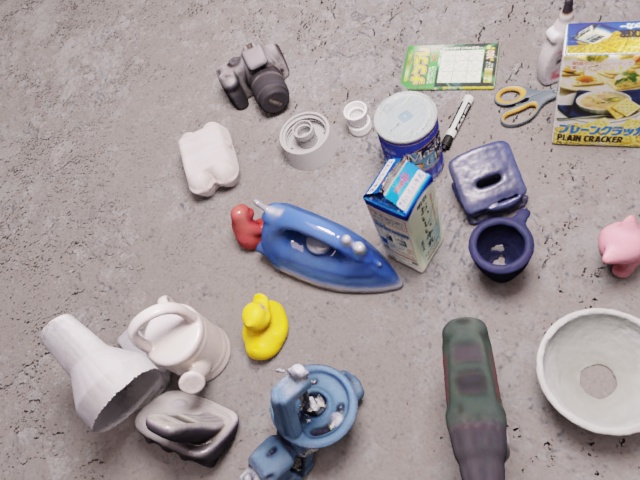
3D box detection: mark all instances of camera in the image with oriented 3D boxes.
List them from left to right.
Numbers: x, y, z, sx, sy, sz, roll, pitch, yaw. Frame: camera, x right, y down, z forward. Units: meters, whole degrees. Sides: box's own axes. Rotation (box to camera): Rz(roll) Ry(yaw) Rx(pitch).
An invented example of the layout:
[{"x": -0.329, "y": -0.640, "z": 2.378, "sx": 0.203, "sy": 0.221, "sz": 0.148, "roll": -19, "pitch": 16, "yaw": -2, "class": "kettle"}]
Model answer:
[{"x": -0.128, "y": -0.322, "z": 1.161, "sx": 0.143, "sy": 0.101, "sz": 0.136, "roll": -25, "pitch": 59, "yaw": 3, "class": "camera"}]

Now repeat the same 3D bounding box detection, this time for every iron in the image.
[{"x": 0.009, "y": 0.003, "z": 0.928, "sx": 0.257, "sy": 0.142, "sz": 0.119, "roll": 20, "pitch": 71, "yaw": 25, "class": "iron"}]

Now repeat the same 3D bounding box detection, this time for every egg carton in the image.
[{"x": -0.216, "y": -0.159, "z": 1.122, "sx": 0.107, "sy": 0.069, "sz": 0.150, "roll": -24, "pitch": 59, "yaw": 4, "class": "egg carton"}]

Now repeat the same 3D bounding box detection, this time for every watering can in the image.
[{"x": -0.216, "y": 0.155, "z": 0.887, "sx": 0.172, "sy": 0.194, "sz": 0.101, "roll": 33, "pitch": 77, "yaw": 28, "class": "watering can"}]

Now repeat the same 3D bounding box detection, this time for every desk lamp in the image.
[{"x": -0.322, "y": 0.201, "z": 0.884, "sx": 0.202, "sy": 0.214, "sz": 0.118, "roll": 36, "pitch": 78, "yaw": 29, "class": "desk lamp"}]

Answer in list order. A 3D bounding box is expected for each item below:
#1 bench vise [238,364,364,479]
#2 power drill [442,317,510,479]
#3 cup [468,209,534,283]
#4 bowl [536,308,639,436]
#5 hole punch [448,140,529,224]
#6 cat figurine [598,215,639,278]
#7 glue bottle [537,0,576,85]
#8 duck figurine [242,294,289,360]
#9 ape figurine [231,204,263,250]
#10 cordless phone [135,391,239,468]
[{"x": -0.029, "y": 0.251, "z": 0.765, "sx": 0.121, "sy": 0.220, "sz": 0.207, "roll": 18, "pitch": 70, "yaw": 25, "class": "bench vise"}, {"x": 0.197, "y": 0.223, "z": 0.717, "sx": 0.075, "sy": 0.209, "sz": 0.229, "roll": -9, "pitch": 61, "yaw": 13, "class": "power drill"}, {"x": 0.280, "y": 0.014, "z": 0.866, "sx": 0.091, "sy": 0.095, "sz": 0.118, "roll": 31, "pitch": 76, "yaw": 28, "class": "cup"}, {"x": 0.374, "y": 0.180, "z": 0.764, "sx": 0.167, "sy": 0.075, "sz": 0.167, "roll": -7, "pitch": 62, "yaw": 14, "class": "bowl"}, {"x": 0.273, "y": -0.093, "z": 0.926, "sx": 0.108, "sy": 0.091, "sz": 0.101, "roll": -21, "pitch": 59, "yaw": 6, "class": "hole punch"}, {"x": 0.447, "y": 0.000, "z": 0.810, "sx": 0.127, "sy": 0.118, "sz": 0.067, "roll": -22, "pitch": 59, "yaw": 5, "class": "cat figurine"}, {"x": 0.409, "y": -0.339, "z": 0.964, "sx": 0.078, "sy": 0.173, "sz": 0.037, "roll": -27, "pitch": 59, "yaw": 2, "class": "glue bottle"}, {"x": -0.098, "y": 0.137, "z": 0.924, "sx": 0.077, "sy": 0.086, "sz": 0.104, "roll": 2, "pitch": 64, "yaw": 18, "class": "duck figurine"}, {"x": -0.128, "y": -0.031, "z": 1.016, "sx": 0.077, "sy": 0.092, "sz": 0.076, "roll": 25, "pitch": 73, "yaw": 26, "class": "ape figurine"}, {"x": -0.216, "y": 0.263, "z": 0.836, "sx": 0.147, "sy": 0.185, "sz": 0.094, "roll": 11, "pitch": 67, "yaw": 22, "class": "cordless phone"}]
